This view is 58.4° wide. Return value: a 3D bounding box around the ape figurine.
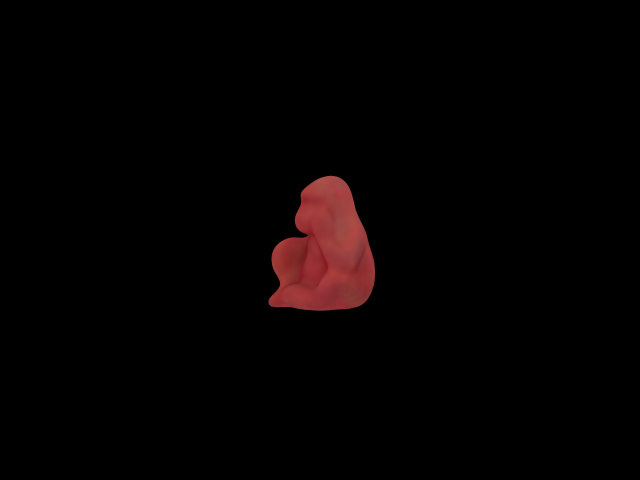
[{"bbox_3d":[0.004,0.001,0.400,0.076,0.092,0.077,-3,7,-22],"label":"ape figurine"}]
